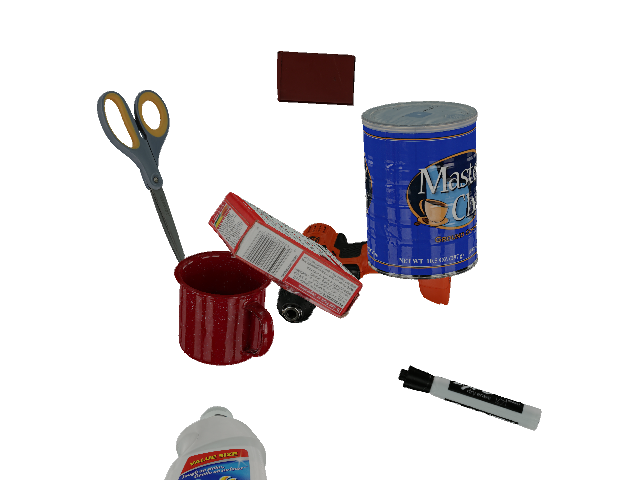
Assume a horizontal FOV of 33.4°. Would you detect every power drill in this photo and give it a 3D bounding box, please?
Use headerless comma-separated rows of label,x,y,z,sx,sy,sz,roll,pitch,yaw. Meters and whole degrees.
power drill,0.051,0.035,1.195,0.188,0.057,0.184,1,29,11

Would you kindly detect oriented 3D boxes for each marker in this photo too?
marker,0.124,0.131,0.894,0.121,0.020,0.020,18,2,6

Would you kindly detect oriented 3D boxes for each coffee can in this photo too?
coffee can,0.091,-0.048,0.969,0.103,0.140,0.103,-3,19,1

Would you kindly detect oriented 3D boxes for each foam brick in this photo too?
foam brick,-0.005,-0.167,1.099,0.078,0.051,0.053,2,11,-5

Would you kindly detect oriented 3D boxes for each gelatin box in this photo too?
gelatin box,-0.023,0.009,0.693,0.089,0.030,0.073,32,5,-24

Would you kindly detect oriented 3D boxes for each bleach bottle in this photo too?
bleach bottle,-0.091,0.214,0.838,0.102,0.068,0.251,-3,26,-4

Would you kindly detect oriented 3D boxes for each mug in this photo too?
mug,-0.086,0.071,1.022,0.117,0.081,0.093,27,33,37

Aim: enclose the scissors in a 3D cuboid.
scissors,-0.177,-0.082,1.185,0.016,0.201,0.096,-16,20,45
